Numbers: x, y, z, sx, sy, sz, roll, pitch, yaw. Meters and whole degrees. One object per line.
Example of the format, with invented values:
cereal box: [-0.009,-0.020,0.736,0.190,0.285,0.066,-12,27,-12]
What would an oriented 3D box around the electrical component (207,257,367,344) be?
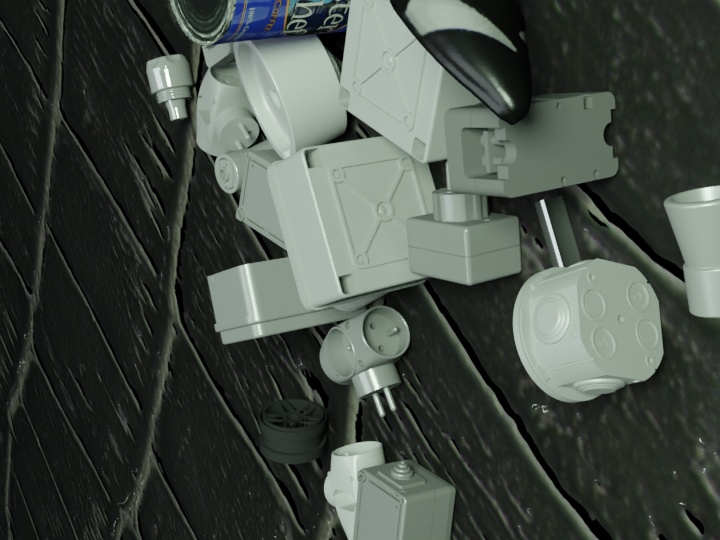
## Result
electrical component: [-0.058,0.021,0.876,0.078,0.113,0.057,-15,86,58]

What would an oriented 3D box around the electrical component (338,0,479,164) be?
electrical component: [0.041,-0.142,0.717,0.109,0.056,0.108,41,134,42]

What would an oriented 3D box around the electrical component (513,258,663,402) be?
electrical component: [0.132,0.034,0.621,0.051,0.080,0.080,-24,81,52]

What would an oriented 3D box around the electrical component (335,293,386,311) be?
electrical component: [0.000,0.000,0.835,0.047,0.055,0.055,-27,79,53]

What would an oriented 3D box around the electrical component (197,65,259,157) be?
electrical component: [-0.115,-0.134,0.966,0.079,0.043,0.077,60,145,39]

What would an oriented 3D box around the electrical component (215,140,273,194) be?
electrical component: [-0.092,-0.089,0.928,0.044,0.065,0.044,23,122,43]

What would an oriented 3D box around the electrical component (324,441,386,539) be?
electrical component: [-0.005,0.188,0.921,0.079,0.043,0.077,-4,98,58]

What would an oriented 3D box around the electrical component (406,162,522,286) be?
electrical component: [0.068,-0.035,0.722,0.066,0.047,0.076,13,112,55]

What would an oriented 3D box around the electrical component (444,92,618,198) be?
electrical component: [0.097,-0.074,0.624,0.056,0.089,0.050,11,111,55]

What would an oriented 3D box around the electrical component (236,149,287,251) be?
electrical component: [-0.047,-0.056,0.883,0.096,0.061,0.061,32,121,40]

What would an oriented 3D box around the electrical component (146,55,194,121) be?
electrical component: [-0.185,-0.179,1.063,0.043,0.043,0.062,-6,97,58]

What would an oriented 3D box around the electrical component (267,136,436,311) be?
electrical component: [0.002,-0.036,0.768,0.056,0.109,0.108,-20,84,55]

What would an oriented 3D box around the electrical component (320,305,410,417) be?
electrical component: [0.009,0.078,0.858,0.077,0.044,0.079,-38,69,55]

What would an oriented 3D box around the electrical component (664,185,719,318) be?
electrical component: [0.185,-0.008,0.560,0.044,0.044,0.065,5,111,56]

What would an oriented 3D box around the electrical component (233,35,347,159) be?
electrical component: [-0.048,-0.145,0.840,0.108,0.060,0.108,58,165,26]

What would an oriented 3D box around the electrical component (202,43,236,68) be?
electrical component: [-0.115,-0.225,0.926,0.050,0.056,0.089,-14,89,58]

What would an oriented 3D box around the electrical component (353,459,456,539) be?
electrical component: [0.037,0.194,0.849,0.062,0.061,0.096,23,112,52]
